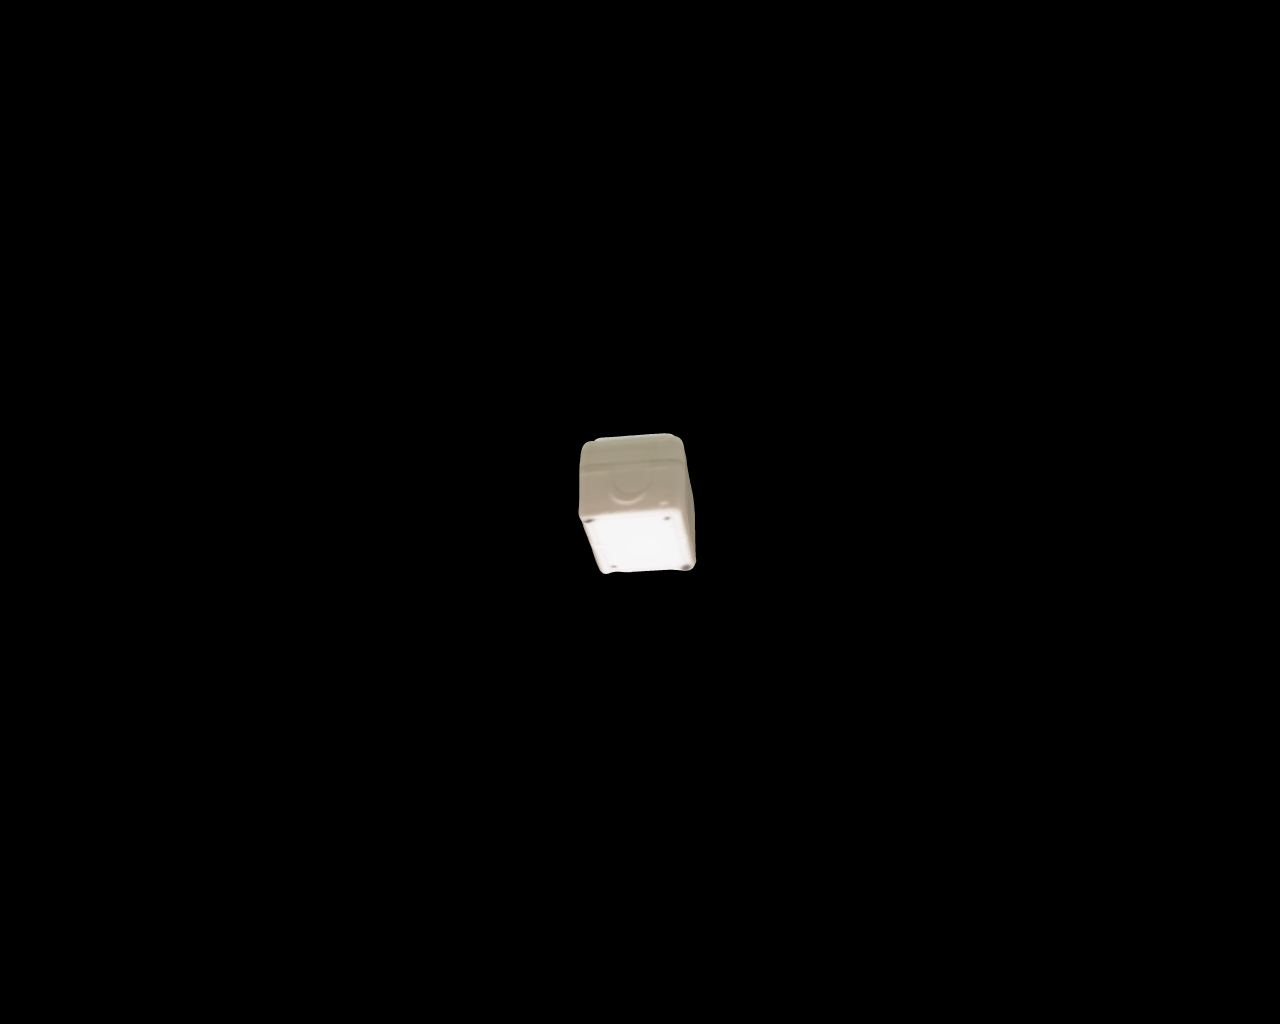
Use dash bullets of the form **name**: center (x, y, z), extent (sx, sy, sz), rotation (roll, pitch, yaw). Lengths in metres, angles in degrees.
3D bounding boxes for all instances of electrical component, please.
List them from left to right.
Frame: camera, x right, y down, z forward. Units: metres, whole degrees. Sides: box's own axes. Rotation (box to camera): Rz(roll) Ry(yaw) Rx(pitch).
- **electrical component**: center (0.001, -0.003, 0.650), extent (0.062, 0.061, 0.096), rotation (-4, -29, 7)
